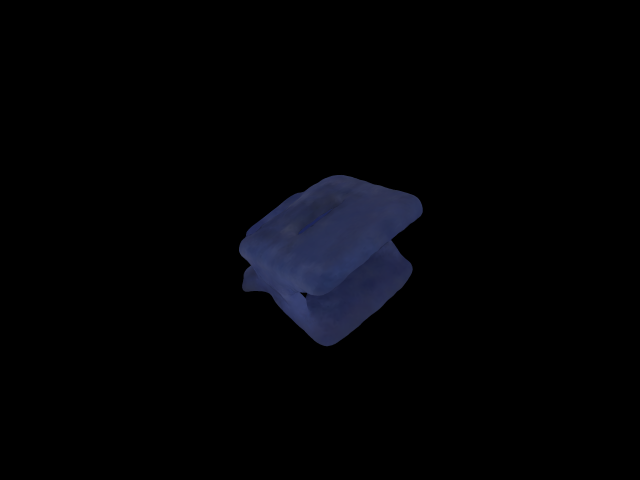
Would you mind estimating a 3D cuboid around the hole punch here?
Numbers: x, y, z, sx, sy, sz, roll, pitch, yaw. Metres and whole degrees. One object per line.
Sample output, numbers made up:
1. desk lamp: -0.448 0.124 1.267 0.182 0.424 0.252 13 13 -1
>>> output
1. hole punch: 0.004 0.001 0.400 0.109 0.091 0.101 -39 62 -24
